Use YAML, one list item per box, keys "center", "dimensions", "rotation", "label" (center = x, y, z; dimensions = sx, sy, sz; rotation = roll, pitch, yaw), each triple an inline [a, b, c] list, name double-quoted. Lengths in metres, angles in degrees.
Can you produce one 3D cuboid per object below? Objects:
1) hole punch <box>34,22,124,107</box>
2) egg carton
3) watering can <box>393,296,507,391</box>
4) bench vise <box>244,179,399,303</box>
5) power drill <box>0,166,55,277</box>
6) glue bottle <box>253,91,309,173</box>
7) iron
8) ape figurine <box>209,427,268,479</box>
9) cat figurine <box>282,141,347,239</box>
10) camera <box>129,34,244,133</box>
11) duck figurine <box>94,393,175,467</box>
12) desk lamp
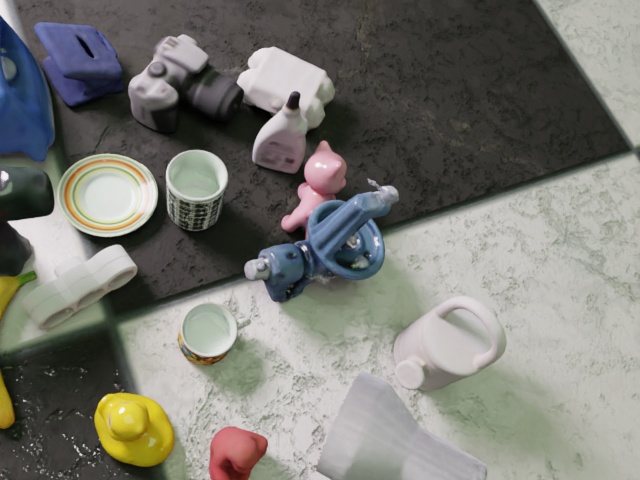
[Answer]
- center: [-0.352, -0.271, 0.846]
  dimensions: [0.101, 0.091, 0.108]
  rotation: [-30, 77, -25]
  label: "hole punch"
- center: [-0.055, -0.243, 0.927]
  dimensions: [0.150, 0.069, 0.107]
  rotation: [24, 63, -4]
  label: "egg carton"
- center: [0.171, 0.138, 0.749]
  dimensions: [0.101, 0.194, 0.173]
  rotation: [35, 62, 2]
  label: "watering can"
- center: [0.015, 0.012, 0.748]
  dimensions: [0.208, 0.219, 0.121]
  rotation: [-37, 80, -26]
  label: "bench vise"
- center: [-0.418, -0.017, 0.648]
  dimensions: [0.230, 0.208, 0.075]
  rotation: [-13, 70, -20]
  label: "power drill"
- center: [-0.050, -0.159, 0.833]
  dimensions: [0.078, 0.173, 0.037]
  rotation: [15, 64, -8]
  label: "glue bottle"
- center: [-0.439, -0.234, 0.777]
  dimensions: [0.119, 0.141, 0.258]
  rotation: [-9, 69, -18]
  label: "iron"
- center: [-0.096, 0.256, 0.680]
  dimensions: [0.078, 0.092, 0.076]
  rotation: [-19, 73, -22]
  label: "ape figurine"
- center: [0.000, -0.075, 0.840]
  dimensions: [0.067, 0.117, 0.128]
  rotation: [22, 63, -4]
  label: "cat figurine"
- center: [-0.194, -0.230, 0.866]
  dimensions: [0.137, 0.100, 0.143]
  rotation: [30, 62, -1]
  label: "camera"
- center: [-0.217, 0.218, 0.668]
  dimensions: [0.104, 0.086, 0.078]
  rotation: [38, 63, 4]
  label: "duck figurine"
- center: [0.086, 0.255, 0.662]
  dimensions: [0.203, 0.213, 0.118]
  rotation: [31, 62, 0]
  label: "desk lamp"
